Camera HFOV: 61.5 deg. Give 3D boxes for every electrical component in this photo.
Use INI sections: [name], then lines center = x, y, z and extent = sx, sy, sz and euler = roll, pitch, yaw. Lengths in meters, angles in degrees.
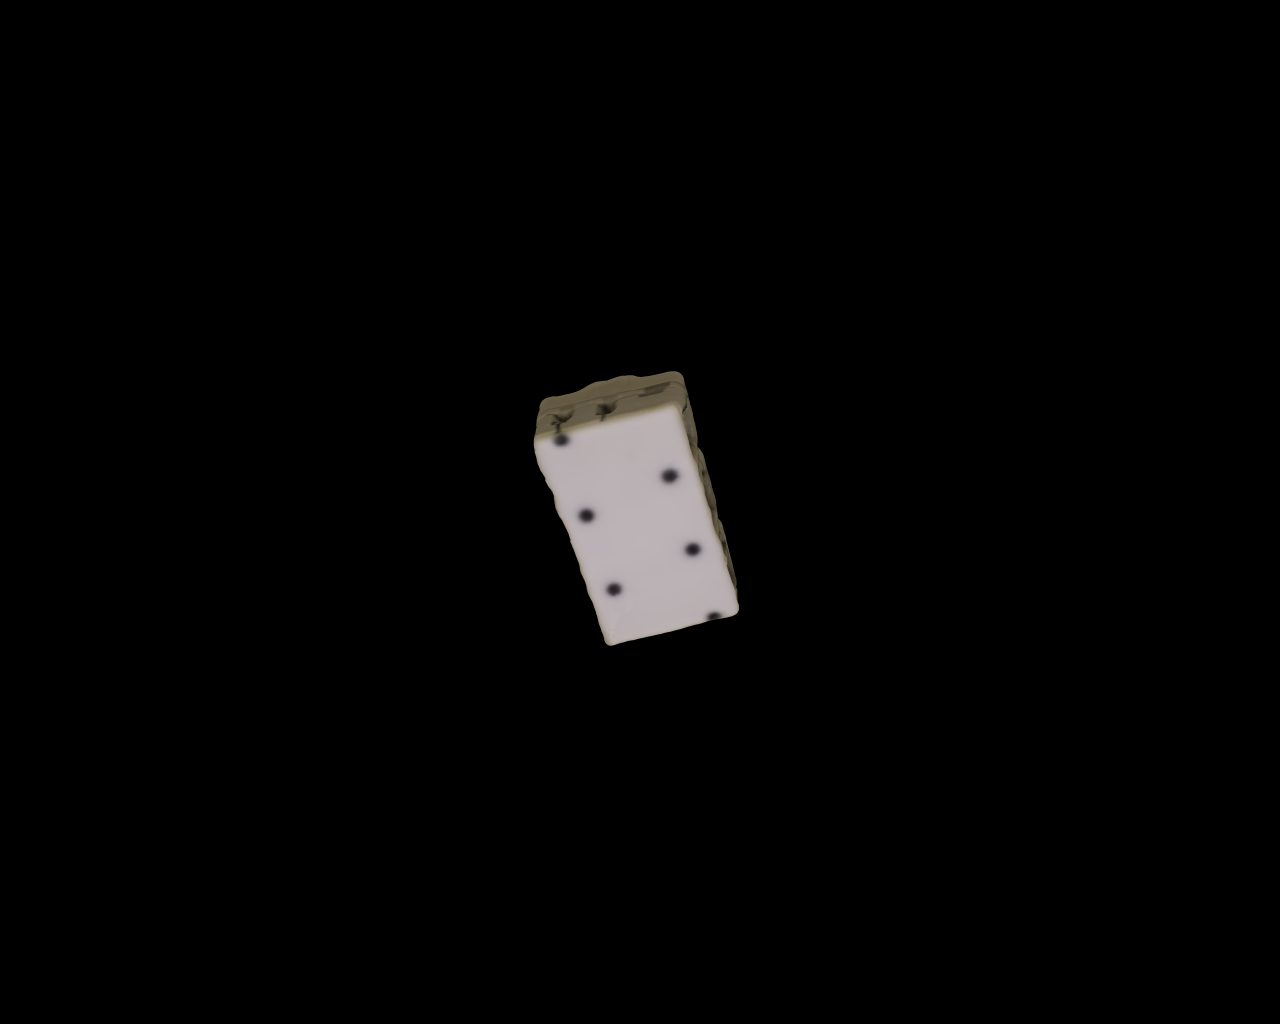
[electrical component]
center = 0.001, -0.003, 0.650
extent = 0.089, 0.150, 0.062
euler = -13, 28, 7
